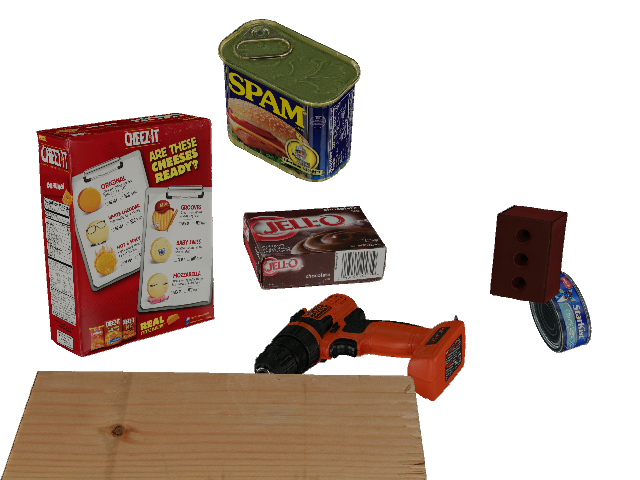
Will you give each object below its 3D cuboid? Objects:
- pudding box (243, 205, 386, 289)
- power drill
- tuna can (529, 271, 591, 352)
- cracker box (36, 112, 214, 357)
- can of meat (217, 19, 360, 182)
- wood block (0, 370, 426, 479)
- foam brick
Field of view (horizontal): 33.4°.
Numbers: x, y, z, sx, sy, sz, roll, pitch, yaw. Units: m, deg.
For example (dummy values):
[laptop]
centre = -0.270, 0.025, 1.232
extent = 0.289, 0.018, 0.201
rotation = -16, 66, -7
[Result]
[pudding box]
centre = -0.007, 0.005, 0.951
extent = 0.113, 0.039, 0.090
rotation = -2, 27, -14
[power drill]
centre = 0.045, 0.115, 1.117
extent = 0.188, 0.057, 0.184
rotation = 10, 25, 26
[tuna can]
centre = 0.262, 0.079, 1.174
extent = 0.033, 0.086, 0.086
rotation = -17, 3, -9
[cracker box]
centre = -0.189, -0.010, 1.056
extent = 0.163, 0.214, 0.072
rotation = -14, 21, -42
[can of meat]
centre = -0.023, -0.100, 0.778
extent = 0.102, 0.084, 0.057
rotation = 29, 55, 22
[wood block]
centre = -0.052, 0.131, 0.570
extent = 0.206, 0.090, 0.091
rotation = 1, 33, -1
[foam brick]
centre = 0.188, 0.012, 0.964
extent = 0.053, 0.078, 0.051
rotation = 9, 16, 26
